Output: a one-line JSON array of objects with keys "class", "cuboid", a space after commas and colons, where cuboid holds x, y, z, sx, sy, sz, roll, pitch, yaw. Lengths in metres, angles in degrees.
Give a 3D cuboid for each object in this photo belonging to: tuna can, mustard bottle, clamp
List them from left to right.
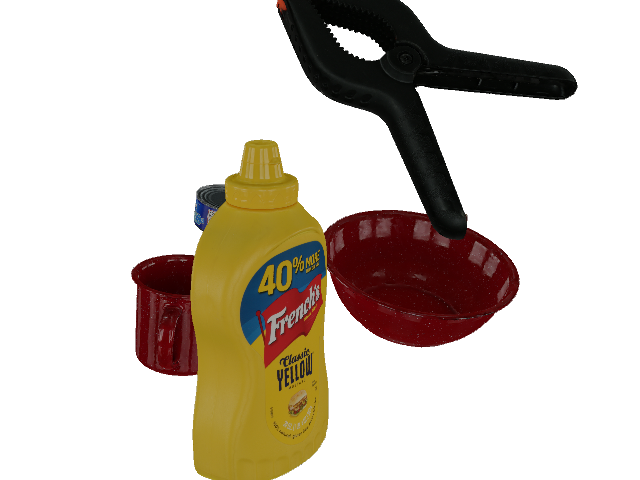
[{"class": "tuna can", "cuboid": [-0.091, -0.030, 1.129, 0.086, 0.034, 0.086, 9, 20, -3]}, {"class": "mustard bottle", "cuboid": [-0.033, 0.038, 0.613, 0.058, 0.192, 0.096, 13, 21, 36]}, {"class": "clamp", "cuboid": [0.053, -0.103, 0.714, 0.210, 0.164, 0.036, 31, -30, 4]}]

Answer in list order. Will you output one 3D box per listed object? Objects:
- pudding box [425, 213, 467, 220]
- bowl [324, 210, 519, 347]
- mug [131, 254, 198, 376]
[{"class": "pudding box", "cuboid": [0.102, 0.024, 1.109, 0.039, 0.090, 0.113, 34, 55, 30]}, {"class": "bowl", "cuboid": [0.075, 0.038, 0.859, 0.162, 0.055, 0.162, 7, 29, -4]}, {"class": "mug", "cuboid": [-0.123, 0.071, 0.935, 0.093, 0.081, 0.117, 6, 21, 1]}]
